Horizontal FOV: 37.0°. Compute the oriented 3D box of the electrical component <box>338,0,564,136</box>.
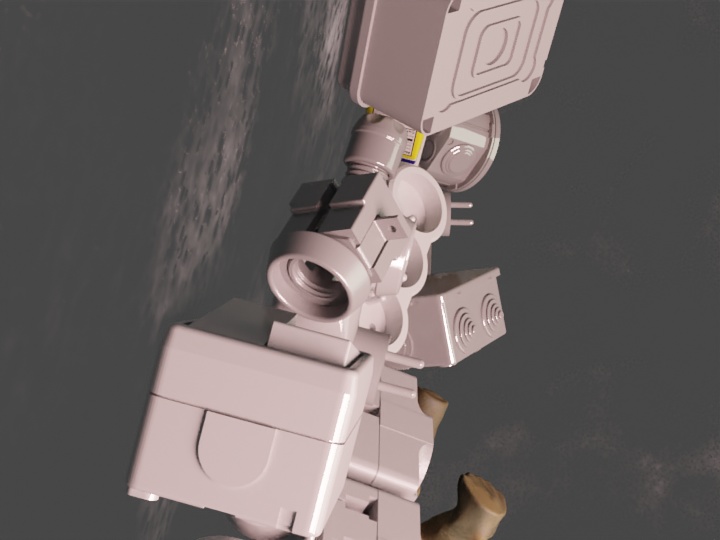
[{"bbox_3d":[0.048,-0.124,0.549,0.113,0.057,0.078,-27,139,-44],"label":"electrical component"}]

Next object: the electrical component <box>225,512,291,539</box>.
[{"bbox_3d":[-0.044,0.101,0.510,0.062,0.043,0.043,96,10,-58],"label":"electrical component"}]

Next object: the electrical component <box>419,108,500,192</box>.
[{"bbox_3d":[0.064,-0.102,0.817,0.080,0.051,0.080,-17,-112,49],"label":"electrical component"}]

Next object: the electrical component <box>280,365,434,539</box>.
[{"bbox_3d":[-0.011,0.143,0.570,0.186,0.060,0.105,-87,-157,-54],"label":"electrical component"}]

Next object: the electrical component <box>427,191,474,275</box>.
[{"bbox_3d":[0.054,-0.046,0.863,0.052,0.074,0.138,90,1,-51],"label":"electrical component"}]

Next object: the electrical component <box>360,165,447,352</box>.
[{"bbox_3d":[0.000,0.000,0.679,0.074,0.052,0.138,-19,-140,46],"label":"electrical component"}]

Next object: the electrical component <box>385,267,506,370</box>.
[{"bbox_3d":[0.042,0.034,0.730,0.100,0.100,0.048,-21,102,-56],"label":"electrical component"}]

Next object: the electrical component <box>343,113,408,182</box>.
[{"bbox_3d":[0.006,-0.062,0.653,0.035,0.035,0.061,85,23,-77],"label":"electrical component"}]

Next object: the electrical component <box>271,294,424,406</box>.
[{"bbox_3d":[-0.008,0.045,0.534,0.043,0.079,0.077,-70,173,-59],"label":"electrical component"}]

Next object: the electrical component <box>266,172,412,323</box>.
[{"bbox_3d":[-0.012,-0.010,0.484,0.048,0.066,0.055,59,42,-32],"label":"electrical component"}]

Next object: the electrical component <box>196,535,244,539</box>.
[{"bbox_3d":[-0.056,0.142,0.417,0.057,0.058,0.078,-66,170,-49],"label":"electrical component"}]

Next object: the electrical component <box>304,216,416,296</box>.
[{"bbox_3d":[0.000,-0.013,0.599,0.048,0.055,0.066,-70,173,-49],"label":"electrical component"}]

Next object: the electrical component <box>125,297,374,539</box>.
[{"bbox_3d":[-0.031,0.045,0.364,0.096,0.062,0.061,8,97,-86],"label":"electrical component"}]
